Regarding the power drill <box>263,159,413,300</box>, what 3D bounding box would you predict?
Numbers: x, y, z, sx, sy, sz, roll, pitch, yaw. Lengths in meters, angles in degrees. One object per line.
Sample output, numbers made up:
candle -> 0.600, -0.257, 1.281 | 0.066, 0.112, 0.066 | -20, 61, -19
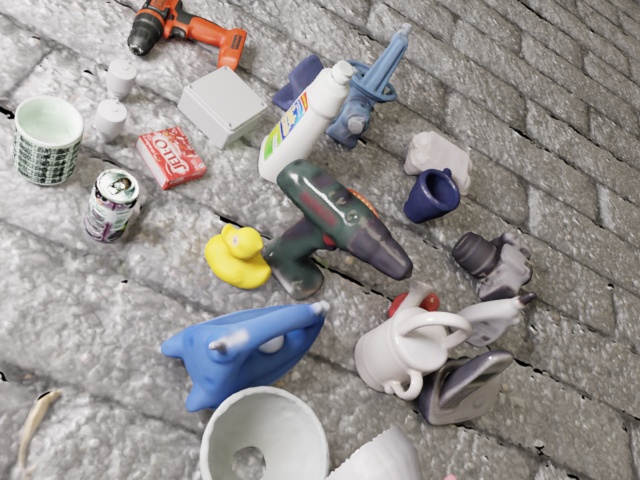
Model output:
power drill -> 0.008, 0.003, 0.838 | 0.229, 0.208, 0.076 | 49, 49, 4

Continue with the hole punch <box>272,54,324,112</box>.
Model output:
hole punch -> -0.016, -0.279, 1.078 | 0.101, 0.091, 0.109 | 40, 49, -4

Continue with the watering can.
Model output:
watering can -> 0.139, 0.142, 0.842 | 0.101, 0.193, 0.172 | 1, 61, -31

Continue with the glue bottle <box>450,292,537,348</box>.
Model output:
glue bottle -> 0.300, 0.127, 0.966 | 0.078, 0.172, 0.037 | 32, 50, -11

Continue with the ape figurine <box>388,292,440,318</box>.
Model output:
ape figurine -> 0.160, 0.115, 0.940 | 0.078, 0.092, 0.076 | 19, 53, -21

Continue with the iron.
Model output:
iron -> -0.066, 0.125, 0.760 | 0.259, 0.141, 0.118 | -18, 72, -38

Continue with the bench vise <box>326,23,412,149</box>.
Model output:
bench vise -> 0.107, -0.284, 1.072 | 0.122, 0.219, 0.207 | 12, 56, -25

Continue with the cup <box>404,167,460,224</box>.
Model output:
cup -> 0.207, -0.083, 1.092 | 0.092, 0.094, 0.118 | 37, 49, -7

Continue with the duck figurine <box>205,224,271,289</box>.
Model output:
duck figurine -> -0.110, 0.018, 0.836 | 0.104, 0.086, 0.078 | 39, 49, -5

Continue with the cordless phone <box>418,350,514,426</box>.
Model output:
cordless phone -> 0.245, 0.213, 0.871 | 0.148, 0.184, 0.094 | -1, 62, -32

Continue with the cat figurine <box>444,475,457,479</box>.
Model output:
cat figurine -> 0.162, 0.385, 0.756 | 0.067, 0.117, 0.128 | 34, 49, -9

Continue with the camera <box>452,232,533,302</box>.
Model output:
camera -> 0.331, 0.032, 1.093 | 0.137, 0.100, 0.143 | 37, 49, -6

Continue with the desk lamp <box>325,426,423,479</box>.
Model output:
desk lamp -> 0.067, 0.339, 0.661 | 0.118, 0.213, 0.203 | -18, 72, -38

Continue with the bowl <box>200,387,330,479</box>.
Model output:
bowl -> -0.076, 0.272, 0.707 | 0.168, 0.074, 0.167 | 16, 55, -23

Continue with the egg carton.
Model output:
egg carton -> 0.246, -0.154, 1.177 | 0.150, 0.069, 0.107 | 29, 50, -14
